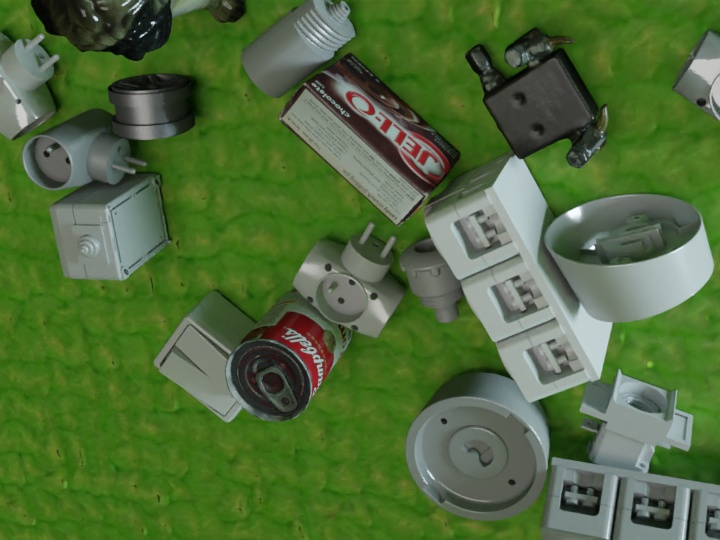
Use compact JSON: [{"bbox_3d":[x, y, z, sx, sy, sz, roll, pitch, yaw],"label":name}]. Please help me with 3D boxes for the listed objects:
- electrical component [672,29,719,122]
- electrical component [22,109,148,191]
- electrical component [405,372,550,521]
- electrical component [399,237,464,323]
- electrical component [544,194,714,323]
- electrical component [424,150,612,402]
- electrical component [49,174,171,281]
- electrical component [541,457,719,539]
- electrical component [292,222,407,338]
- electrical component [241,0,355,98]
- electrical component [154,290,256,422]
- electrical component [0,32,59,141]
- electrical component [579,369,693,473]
[{"bbox_3d":[0.249,-0.128,0.669,0.077,0.044,0.079,30,118,5],"label":"electrical component"},{"bbox_3d":[-0.203,-0.088,0.824,0.079,0.077,0.043,17,117,12],"label":"electrical component"},{"bbox_3d":[0.094,0.130,0.826,0.108,0.060,0.108,7,115,16],"label":"electrical component"},{"bbox_3d":[0.058,0.009,0.796,0.048,0.048,0.062,-6,117,21],"label":"electrical component"},{"bbox_3d":[0.181,-0.012,0.715,0.099,0.099,0.064,-19,112,25],"label":"electrical component"},{"bbox_3d":[0.110,0.005,0.749,0.062,0.089,0.150,-25,103,26],"label":"electrical component"},{"bbox_3d":[-0.200,-0.033,0.836,0.061,0.096,0.061,2,113,19],"label":"electrical component"},{"bbox_3d":[0.212,0.194,0.789,0.150,0.061,0.089,7,152,16],"label":"electrical component"},{"bbox_3d":[0.000,0.000,0.811,0.077,0.044,0.079,32,119,3],"label":"electrical component"},{"bbox_3d":[-0.040,-0.161,0.755,0.081,0.043,0.043,-32,99,28],"label":"electrical component"},{"bbox_3d":[-0.110,0.076,0.873,0.096,0.061,0.061,39,119,0],"label":"electrical component"},{"bbox_3d":[-0.266,-0.153,0.837,0.079,0.043,0.077,-30,100,27],"label":"electrical component"},{"bbox_3d":[0.201,0.116,0.795,0.081,0.042,0.063,20,121,11],"label":"electrical component"}]
